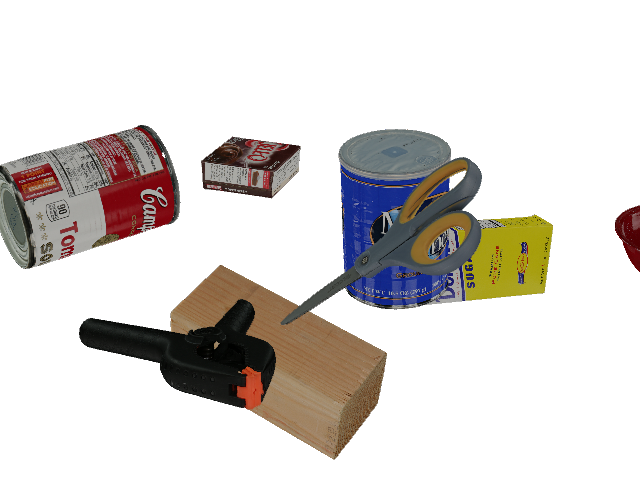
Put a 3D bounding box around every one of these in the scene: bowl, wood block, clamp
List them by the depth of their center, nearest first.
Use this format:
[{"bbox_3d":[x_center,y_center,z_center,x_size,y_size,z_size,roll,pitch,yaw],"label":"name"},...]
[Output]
[{"bbox_3d":[-0.090,0.091,0.901,0.164,0.036,0.210,-9,16,-33],"label":"clamp"},{"bbox_3d":[-0.045,0.122,1.101,0.206,0.090,0.090,27,48,20],"label":"wood block"},{"bbox_3d":[0.397,0.014,1.151,0.162,0.055,0.162,0,26,0],"label":"bowl"}]

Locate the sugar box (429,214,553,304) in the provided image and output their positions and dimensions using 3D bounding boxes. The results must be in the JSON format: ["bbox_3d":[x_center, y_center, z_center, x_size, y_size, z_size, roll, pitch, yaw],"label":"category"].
[{"bbox_3d":[0.190,0.023,1.284,0.176,0.093,0.048,-6,20,-23],"label":"sugar box"}]

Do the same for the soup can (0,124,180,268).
[{"bbox_3d":[-0.150,-0.029,0.679,0.102,0.068,0.069,-20,10,-28],"label":"soup can"}]

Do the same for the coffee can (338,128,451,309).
[{"bbox_3d":[0.071,-0.021,1.006,0.103,0.140,0.103,-2,28,1],"label":"coffee can"}]

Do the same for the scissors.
[{"bbox_3d":[0.045,0.023,0.769,0.016,0.202,0.096,31,23,-32],"label":"scissors"}]

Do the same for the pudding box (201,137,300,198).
[{"bbox_3d":[-0.081,-0.089,1.273,0.090,0.039,0.113,8,24,13],"label":"pudding box"}]
